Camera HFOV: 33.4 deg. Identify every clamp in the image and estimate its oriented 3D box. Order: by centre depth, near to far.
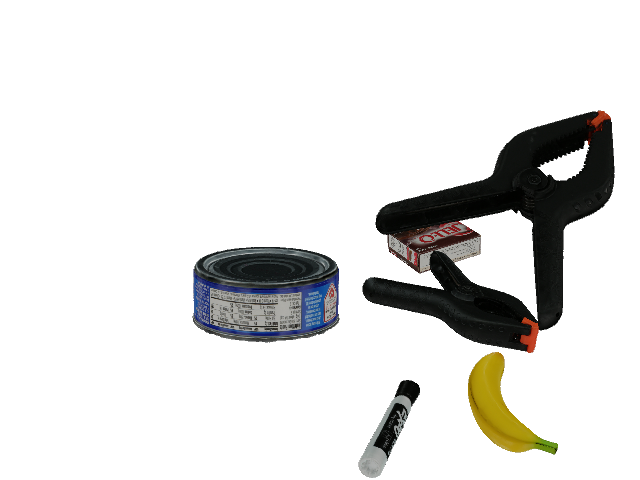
[{"bbox_3d":[0.171,-0.027,0.832,0.209,0.036,0.165,-36,56,-22],"label":"clamp"},{"bbox_3d":[0.140,0.056,1.029,0.172,0.039,0.120,23,36,28],"label":"clamp"}]

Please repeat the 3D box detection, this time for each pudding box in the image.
[{"bbox_3d":[0.170,0.004,1.600,0.113,0.039,0.090,-18,29,-22],"label":"pudding box"}]

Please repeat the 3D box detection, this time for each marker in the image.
[{"bbox_3d":[0.057,0.147,0.856,0.020,0.020,0.121,0,24,22],"label":"marker"}]

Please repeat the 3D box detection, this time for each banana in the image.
[{"bbox_3d":[0.201,0.184,1.206,0.069,0.037,0.198,10,24,-15],"label":"banana"}]

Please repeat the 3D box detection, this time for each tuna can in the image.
[{"bbox_3d":[-0.032,0.029,0.620,0.086,0.034,0.086,1,14,0],"label":"tuna can"}]
